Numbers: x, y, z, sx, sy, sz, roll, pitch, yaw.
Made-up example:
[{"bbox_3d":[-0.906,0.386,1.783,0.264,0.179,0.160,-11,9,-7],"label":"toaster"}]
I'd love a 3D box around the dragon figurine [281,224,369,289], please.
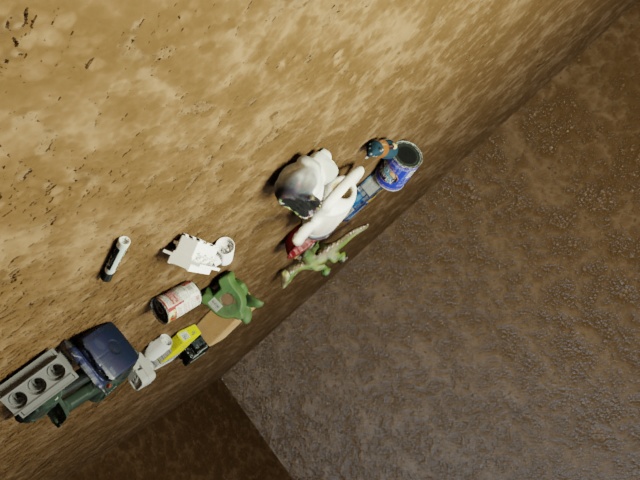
[{"bbox_3d":[0.006,0.044,1.999,0.409,0.123,0.241,-42,162,6],"label":"dragon figurine"}]

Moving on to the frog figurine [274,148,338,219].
[{"bbox_3d":[-0.027,-0.140,1.103,0.135,0.123,0.162,92,13,-66],"label":"frog figurine"}]

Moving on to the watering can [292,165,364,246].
[{"bbox_3d":[0.004,-0.069,1.370,0.354,0.104,0.220,-49,177,-34],"label":"watering can"}]
